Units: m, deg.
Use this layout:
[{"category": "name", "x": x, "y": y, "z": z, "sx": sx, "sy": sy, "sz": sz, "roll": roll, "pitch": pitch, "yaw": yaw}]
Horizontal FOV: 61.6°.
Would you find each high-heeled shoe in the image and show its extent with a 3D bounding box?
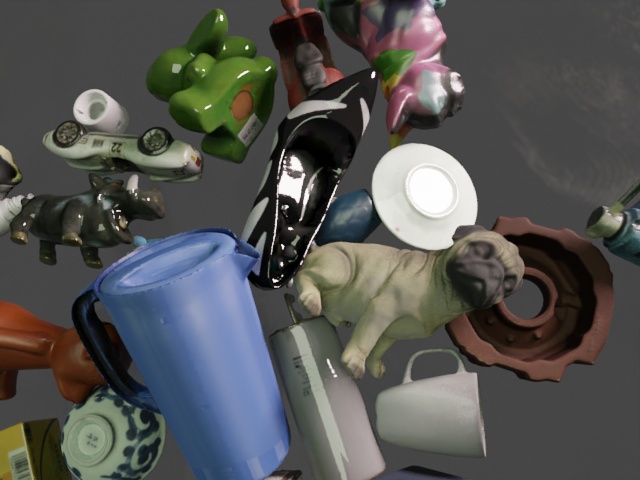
[{"category": "high-heeled shoe", "x": -0.005, "y": -0.066, "z": 0.550, "sx": 0.086, "sy": 0.145, "sz": 0.248, "roll": 30, "pitch": 104, "yaw": -25}]

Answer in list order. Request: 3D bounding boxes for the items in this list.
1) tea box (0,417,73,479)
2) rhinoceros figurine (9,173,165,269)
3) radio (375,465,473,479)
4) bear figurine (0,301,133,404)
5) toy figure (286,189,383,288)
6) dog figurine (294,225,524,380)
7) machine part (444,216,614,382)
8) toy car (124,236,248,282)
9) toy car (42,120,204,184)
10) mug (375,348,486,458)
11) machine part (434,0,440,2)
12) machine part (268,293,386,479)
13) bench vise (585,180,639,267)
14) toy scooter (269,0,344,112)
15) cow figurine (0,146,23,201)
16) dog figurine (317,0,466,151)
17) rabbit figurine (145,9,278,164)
[{"category": "tea box", "x": -0.379, "y": 0.279, "z": 0.607, "sx": 0.170, "sy": 0.068, "sz": 0.098, "roll": -22, "pitch": 74, "yaw": 4}, {"category": "rhinoceros figurine", "x": -0.283, "y": -0.027, "z": 0.662, "sx": 0.190, "sy": 0.073, "sz": 0.112, "roll": -5, "pitch": 55, "yaw": 15}, {"category": "radio", "x": 0.101, "y": 0.250, "z": 0.448, "sx": 0.131, "sy": 0.229, "sz": 0.073, "roll": 3, "pitch": 79, "yaw": 27}, {"category": "bear figurine", "x": -0.307, "y": 0.142, "z": 0.607, "sx": 0.196, "sy": 0.120, "sz": 0.132, "roll": 16, "pitch": 83, "yaw": 6}, {"category": "toy figure", "x": -0.001, "y": -0.001, "z": 0.623, "sx": 0.154, "sy": 0.057, "sz": 0.064, "roll": -31, "pitch": 69, "yaw": 5}, {"category": "dog figurine", "x": 0.082, "y": 0.027, "z": 0.542, "sx": 0.190, "sy": 0.121, "sz": 0.172, "roll": -40, "pitch": 77, "yaw": 9}, {"category": "machine part", "x": 0.218, "y": 0.063, "z": 0.576, "sx": 0.179, "sy": 0.056, "sz": 0.179, "roll": -2, "pitch": 76, "yaw": 7}, {"category": "toy car", "x": -0.167, "y": 0.047, "z": 0.613, "sx": 0.162, "sy": 0.103, "sz": 0.109, "roll": -4, "pitch": 77, "yaw": 9}, {"category": "toy car", "x": -0.247, "y": -0.107, "z": 0.675, "sx": 0.202, "sy": 0.073, "sz": 0.056, "roll": 6, "pitch": 77, "yaw": 10}, {"category": "mug", "x": 0.111, "y": 0.169, "z": 0.555, "sx": 0.107, "sy": 0.080, "sz": 0.109, "roll": -8, "pitch": 80, "yaw": 15}, {"category": "machine part", "x": 0.120, "y": -0.324, "z": 0.581, "sx": 0.084, "sy": 0.039, "sz": 0.139, "roll": 16, "pitch": 80, "yaw": 16}, {"category": "machine part", "x": 0.006, "y": 0.170, "z": 0.570, "sx": 0.079, "sy": 0.079, "sz": 0.243, "roll": -21, "pitch": 76, "yaw": 3}, {"category": "bench vise", "x": 0.353, "y": 0.059, "z": 0.497, "sx": 0.223, "sy": 0.129, "sz": 0.241, "roll": 33, "pitch": 50, "yaw": -10}, {"category": "toy scooter", "x": -0.014, "y": -0.210, "z": 0.634, "sx": 0.075, "sy": 0.135, "sz": 0.184, "roll": -17, "pitch": 76, "yaw": 2}, {"category": "cow figurine", "x": -0.475, "y": -0.115, "z": 0.714, "sx": 0.098, "sy": 0.068, "sz": 0.167, "roll": -39, "pitch": 78, "yaw": -7}, {"category": "dog figurine", "x": 0.079, "y": -0.219, "z": 0.639, "sx": 0.192, "sy": 0.108, "sz": 0.219, "roll": 8, "pitch": 81, "yaw": 9}, {"category": "rabbit figurine", "x": -0.147, "y": -0.201, "z": 0.663, "sx": 0.170, "sy": 0.121, "sz": 0.159, "roll": 29, "pitch": 89, "yaw": 28}]
